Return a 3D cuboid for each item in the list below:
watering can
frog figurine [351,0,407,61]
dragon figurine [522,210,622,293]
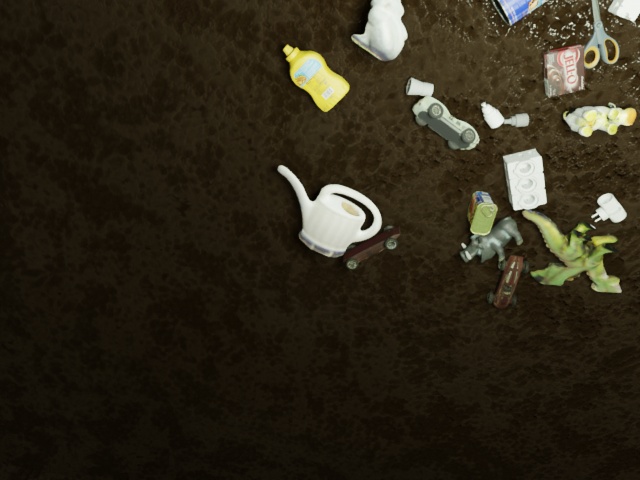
[{"bbox_3d":[0.005,-0.076,1.509,0.347,0.106,0.220,23,119,-10],"label":"watering can"},{"bbox_3d":[0.165,-0.520,1.242,0.136,0.125,0.157,17,116,-45],"label":"frog figurine"},{"bbox_3d":[0.731,0.057,1.540,0.410,0.125,0.237,21,128,-4],"label":"dragon figurine"}]
